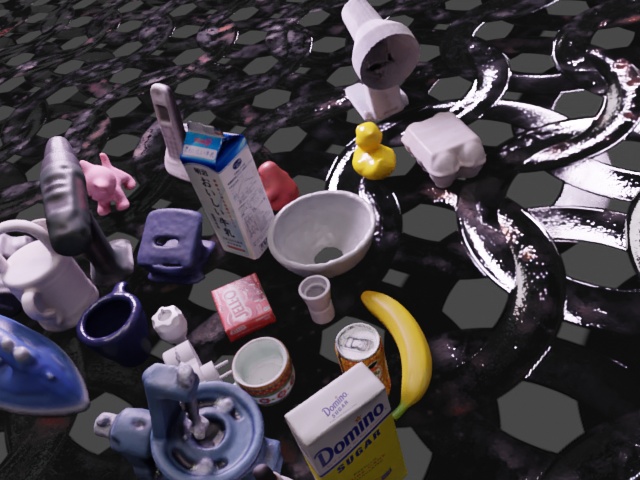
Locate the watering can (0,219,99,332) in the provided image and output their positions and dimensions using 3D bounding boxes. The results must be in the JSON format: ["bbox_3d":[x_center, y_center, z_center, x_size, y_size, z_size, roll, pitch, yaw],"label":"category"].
[{"bbox_3d":[-0.433,0.040,0.879,0.101,0.194,0.172,-31,45,-15],"label":"watering can"}]

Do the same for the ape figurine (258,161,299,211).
[{"bbox_3d":[-0.079,-0.098,0.990,0.076,0.092,0.078,15,52,29],"label":"ape figurine"}]

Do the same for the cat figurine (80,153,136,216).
[{"bbox_3d":[-0.410,-0.113,1.085,0.067,0.118,0.127,-13,43,4],"label":"cat figurine"}]

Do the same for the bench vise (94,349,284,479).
[{"bbox_3d":[-0.161,0.205,0.612,0.207,0.220,0.121,-13,43,3],"label":"bench vise"}]

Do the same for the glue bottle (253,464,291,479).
[{"bbox_3d":[-0.036,0.258,0.555,0.078,0.173,0.037,-12,43,4],"label":"glue bottle"}]

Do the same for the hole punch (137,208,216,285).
[{"bbox_3d":[-0.235,0.010,0.927,0.108,0.091,0.101,1,46,18],"label":"hole punch"}]

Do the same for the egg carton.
[{"bbox_3d":[0.212,-0.157,0.981,0.107,0.069,0.150,-22,44,-6],"label":"egg carton"}]

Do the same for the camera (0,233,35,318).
[{"bbox_3d":[-0.545,0.064,0.956,0.143,0.101,0.136,-21,43,-5],"label":"camera"}]

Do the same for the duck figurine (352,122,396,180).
[{"bbox_3d":[0.091,-0.164,1.012,0.077,0.086,0.104,-21,43,-5],"label":"duck figurine"}]

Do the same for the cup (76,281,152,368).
[{"bbox_3d":[-0.280,0.127,0.818,0.091,0.095,0.117,-10,44,7],"label":"cup"}]

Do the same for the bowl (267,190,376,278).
[{"bbox_3d":[0.008,0.003,0.874,0.167,0.075,0.167,-8,44,8],"label":"bowl"}]

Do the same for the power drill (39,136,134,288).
[{"bbox_3d":[-0.383,-0.032,0.928,0.075,0.209,0.229,-22,44,-6],"label":"power drill"}]

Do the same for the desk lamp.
[{"bbox_3d":[0.104,-0.338,1.092,0.118,0.214,0.202,-22,44,-6],"label":"desk lamp"}]

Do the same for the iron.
[{"bbox_3d":[-0.440,0.157,0.801,0.257,0.142,0.119,13,51,28],"label":"iron"}]

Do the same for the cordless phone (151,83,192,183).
[{"bbox_3d":[-0.249,-0.200,1.076,0.147,0.185,0.094,17,53,30],"label":"cordless phone"}]
